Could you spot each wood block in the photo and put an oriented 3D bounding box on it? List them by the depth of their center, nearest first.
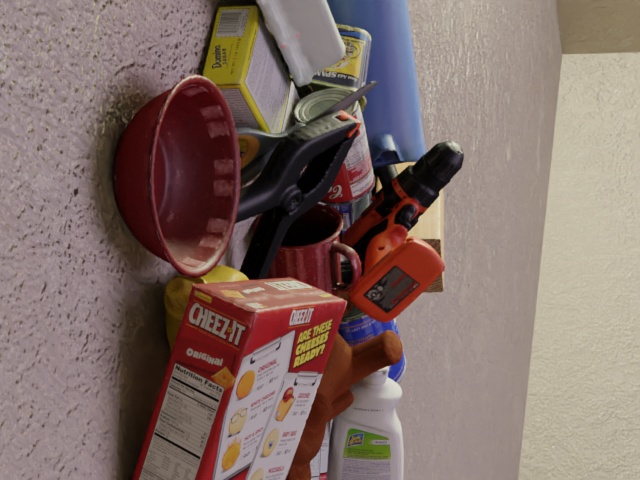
[{"bbox_3d":[0.123,-0.026,1.460,0.206,0.090,0.091,-82,166,-52],"label":"wood block"}]

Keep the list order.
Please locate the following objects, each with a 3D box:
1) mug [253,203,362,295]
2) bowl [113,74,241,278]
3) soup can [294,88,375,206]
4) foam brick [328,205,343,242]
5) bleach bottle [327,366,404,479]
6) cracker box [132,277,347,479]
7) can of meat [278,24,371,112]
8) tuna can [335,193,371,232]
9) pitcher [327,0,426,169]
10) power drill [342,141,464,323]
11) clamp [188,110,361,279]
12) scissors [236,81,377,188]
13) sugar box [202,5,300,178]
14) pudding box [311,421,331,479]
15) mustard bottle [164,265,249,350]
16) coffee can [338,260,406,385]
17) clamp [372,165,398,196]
[{"bbox_3d":[-0.009,0.021,1.102,0.093,0.117,0.081,-45,140,-47],"label":"mug"},{"bbox_3d":[-0.120,-0.051,0.855,0.162,0.055,0.162,2,90,-71],"label":"bowl"},{"bbox_3d":[0.015,-0.095,1.094,0.068,0.069,0.102,-69,153,-44],"label":"soup can"},{"bbox_3d":[-0.008,0.001,1.193,0.051,0.053,0.078,31,63,-69],"label":"foam brick"},{"bbox_3d":[0.061,0.249,1.273,0.068,0.102,0.251,-102,-165,-59],"label":"bleach bottle"},{"bbox_3d":[-0.071,0.141,0.887,0.164,0.072,0.214,-1,110,-64],"label":"cracker box"},{"bbox_3d":[0.002,-0.183,1.130,0.057,0.102,0.084,113,-13,-64],"label":"can of meat"},{"bbox_3d":[0.038,-0.043,1.354,0.086,0.034,0.086,2,90,-71],"label":"tuna can"},{"bbox_3d":[0.047,-0.205,1.248,0.144,0.149,0.243,-19,107,-54],"label":"pitcher"},{"bbox_3d":[0.092,-0.010,1.157,0.057,0.185,0.187,36,25,-15],"label":"power drill"},{"bbox_3d":[-0.043,-0.043,0.986,0.210,0.036,0.164,-51,151,-4],"label":"clamp"},{"bbox_3d":[-0.033,-0.106,0.998,0.201,0.016,0.096,-47,137,-6],"label":"scissors"},{"bbox_3d":[-0.061,-0.136,1.039,0.176,0.048,0.093,66,30,-58],"label":"sugar box"},{"bbox_3d":[-0.020,0.254,1.205,0.090,0.039,0.113,28,63,-70],"label":"pudding box"},{"bbox_3d":[-0.089,0.076,0.948,0.096,0.058,0.191,-64,155,-15],"label":"mustard bottle"},{"bbox_3d":[0.042,0.109,1.274,0.102,0.103,0.140,-69,153,-43],"label":"coffee can"},{"bbox_3d":[0.066,-0.122,1.388,0.120,0.039,0.171,-2,-80,66],"label":"clamp"}]
